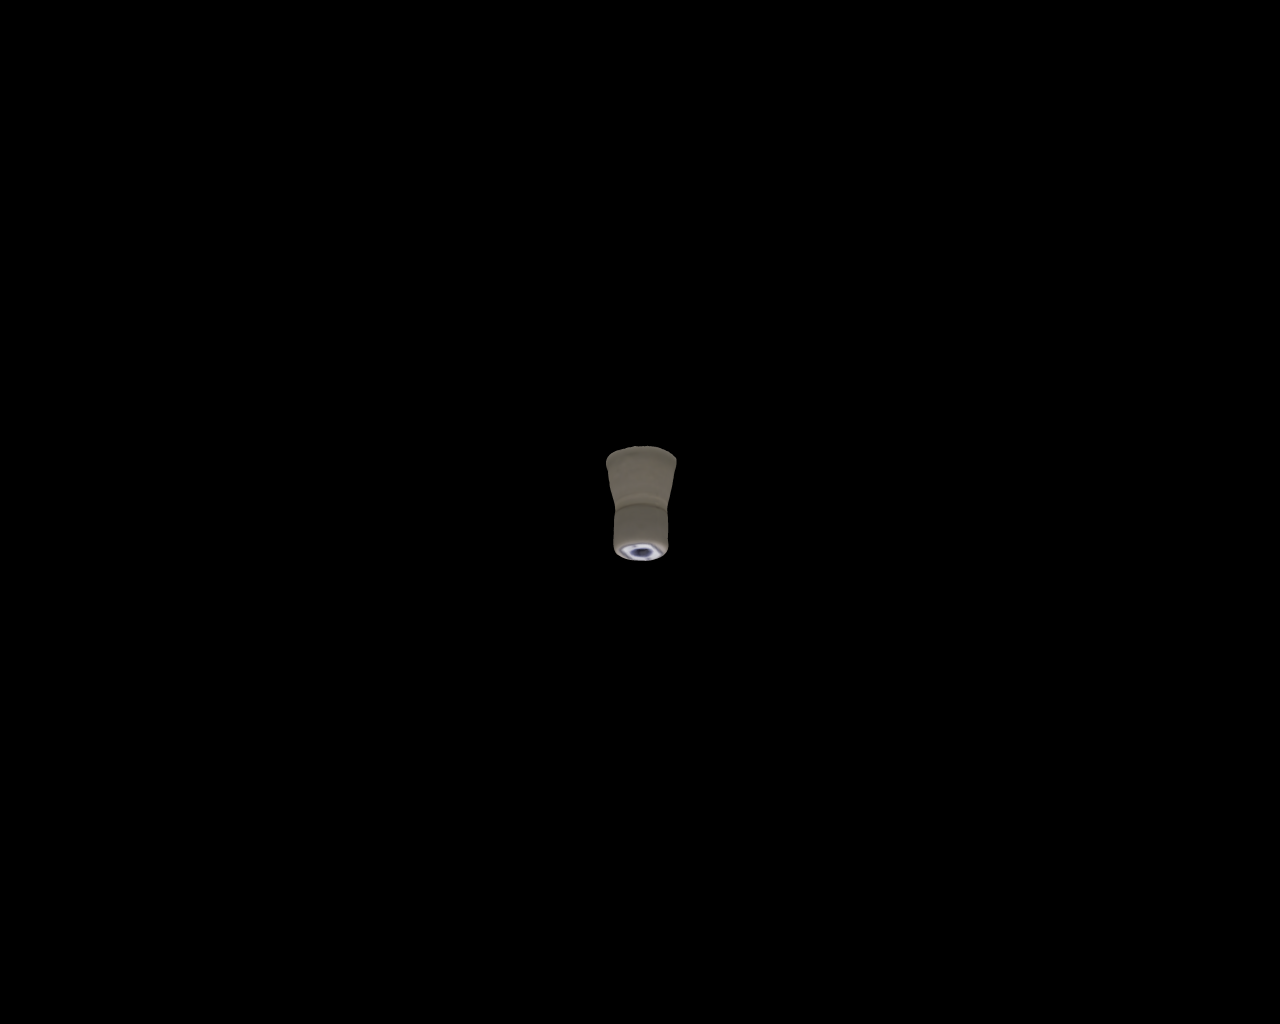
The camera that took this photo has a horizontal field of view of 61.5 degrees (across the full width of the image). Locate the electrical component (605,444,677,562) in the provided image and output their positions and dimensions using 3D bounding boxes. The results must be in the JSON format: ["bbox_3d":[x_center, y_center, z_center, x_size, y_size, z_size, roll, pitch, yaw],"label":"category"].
[{"bbox_3d":[0.001,-0.003,0.650,0.044,0.065,0.044,0,-25,0],"label":"electrical component"}]
